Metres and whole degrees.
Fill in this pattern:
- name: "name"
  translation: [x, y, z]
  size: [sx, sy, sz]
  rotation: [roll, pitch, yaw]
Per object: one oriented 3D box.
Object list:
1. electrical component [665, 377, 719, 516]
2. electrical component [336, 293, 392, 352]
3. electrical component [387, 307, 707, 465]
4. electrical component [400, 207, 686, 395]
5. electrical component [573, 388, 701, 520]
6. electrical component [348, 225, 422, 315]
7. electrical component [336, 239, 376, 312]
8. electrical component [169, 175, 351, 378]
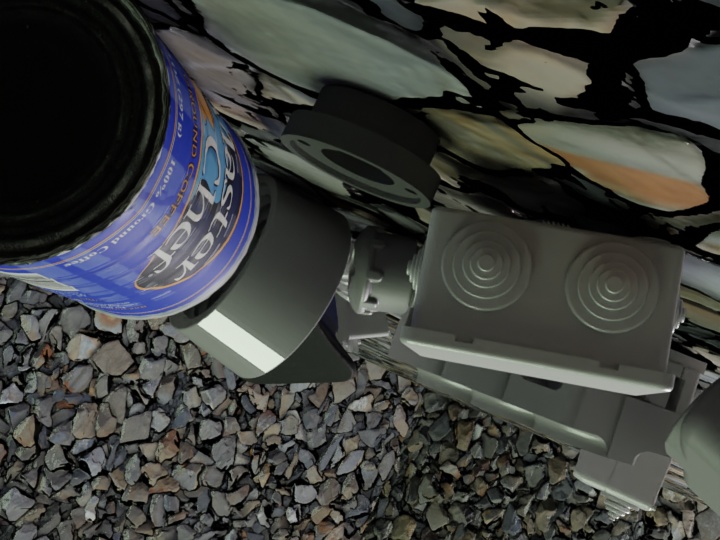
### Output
- name: "electrical component"
  translation: [0.185, 0.085, 0.505]
  size: [0.059, 0.054, 0.095]
  rotation: [45, 173, 31]
- name: "electrical component"
  translation: [-0.016, 0.036, 0.902]
  size: [0.063, 0.078, 0.121]
  rotation: [-5, 179, -10]
- name: "electrical component"
  translation: [0.097, 0.054, 0.595]
  size: [0.089, 0.061, 0.150]
  rotation: [20, 178, -36]
- name: "electrical component"
  translation: [0.065, 0.013, 0.386]
  size: [0.100, 0.048, 0.099]
  rotation: [10, 174, 9]
- name: "electrical component"
  translation: [0.171, 0.111, 0.688]
  size: [0.061, 0.096, 0.062]
  rotation: [23, 174, 17]
- name: "electrical component"
  translation: [0.026, 0.003, 0.581]
  size: [0.062, 0.048, 0.048]
  rotation: [8, 176, -5]
- name: "electrical component"
  translation: [0.000, 0.000, 0.661]
  size: [0.040, 0.040, 0.078]
  rotation: [22, 174, 22]
- name: "electrical component"
  translation: [-0.063, -0.002, 0.594]
  size: [0.060, 0.108, 0.108]
  rotation: [34, 171, -26]
